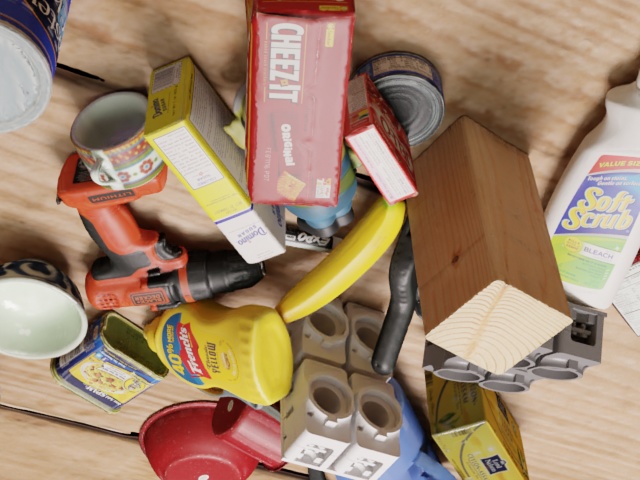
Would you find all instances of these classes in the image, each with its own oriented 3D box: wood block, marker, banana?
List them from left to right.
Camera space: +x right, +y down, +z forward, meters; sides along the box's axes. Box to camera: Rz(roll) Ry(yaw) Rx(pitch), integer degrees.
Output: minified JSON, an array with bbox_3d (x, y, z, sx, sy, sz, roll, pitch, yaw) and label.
[{"bbox_3d":[-0.007,0.001,1.067,0.121,0.020,0.020,11,133,-14],"label":"marker"},{"bbox_3d":[0.026,0.013,1.032,0.069,0.037,0.198,1,138,-45],"label":"banana"},{"bbox_3d":[0.141,0.001,0.942,0.090,0.206,0.091,27,128,-26],"label":"wood block"}]

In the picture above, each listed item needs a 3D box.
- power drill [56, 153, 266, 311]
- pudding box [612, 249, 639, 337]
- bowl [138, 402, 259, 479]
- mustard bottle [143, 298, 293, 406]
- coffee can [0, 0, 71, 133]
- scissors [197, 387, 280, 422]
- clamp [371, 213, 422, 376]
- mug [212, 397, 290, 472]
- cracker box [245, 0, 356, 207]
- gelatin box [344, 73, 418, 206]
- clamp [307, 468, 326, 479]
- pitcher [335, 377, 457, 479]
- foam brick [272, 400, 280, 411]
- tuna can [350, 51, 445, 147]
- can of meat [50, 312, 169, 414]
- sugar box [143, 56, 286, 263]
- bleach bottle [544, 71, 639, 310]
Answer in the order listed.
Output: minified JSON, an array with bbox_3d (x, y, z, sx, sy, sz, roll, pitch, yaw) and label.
[{"bbox_3d":[-0.158,-0.007,1.025,0.184,0.057,0.187,-9,134,6],"label":"power drill"},{"bbox_3d":[0.346,0.044,1.113,0.090,0.039,0.113,-26,127,24],"label":"pudding box"},{"bbox_3d":[-0.142,0.266,1.298,0.162,0.055,0.162,-1,135,-1],"label":"bowl"},{"bbox_3d":[-0.115,0.107,1.096,0.192,0.058,0.096,6,113,42],"label":"mustard bottle"},{"bbox_3d":[-0.245,-0.163,0.807,0.103,0.140,0.103,-1,135,-2],"label":"coffee can"},{"bbox_3d":[-0.074,0.152,1.140,0.202,0.016,0.096,18,123,32],"label":"scissors"},{"bbox_3d":[0.087,0.052,1.064,0.039,0.120,0.171,15,133,22],"label":"clamp"},{"bbox_3d":[-0.063,0.195,1.217,0.081,0.093,0.117,33,95,-24],"label":"mug"},{"bbox_3d":[-0.020,-0.155,0.774,0.072,0.213,0.164,1,135,-4],"label":"cracker box"},{"bbox_3d":[0.050,-0.084,0.896,0.030,0.073,0.089,-23,131,18],"label":"gelatin box"},{"bbox_3d":[-0.004,0.340,1.389,0.209,0.036,0.165,30,127,-30],"label":"clamp"},{"bbox_3d":[0.086,0.268,1.256,0.149,0.145,0.242,-20,130,4],"label":"pitcher"},{"bbox_3d":[-0.024,0.152,1.168,0.078,0.053,0.051,-23,151,-40],"label":"foam brick"},{"bbox_3d":[0.067,-0.121,0.938,0.086,0.034,0.086,-1,135,-1],"label":"tuna can"},{"bbox_3d":[-0.227,0.133,1.162,0.084,0.057,0.102,-34,127,25],"label":"can of meat"},{"bbox_3d":[-0.089,-0.067,0.943,0.048,0.093,0.176,-19,132,16],"label":"sugar box"},{"bbox_3d":[0.265,-0.053,0.991,0.103,0.068,0.251,20,130,12],"label":"bleach bottle"}]
